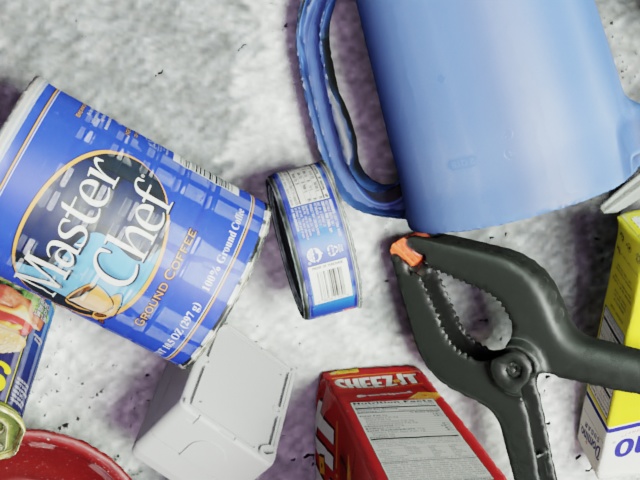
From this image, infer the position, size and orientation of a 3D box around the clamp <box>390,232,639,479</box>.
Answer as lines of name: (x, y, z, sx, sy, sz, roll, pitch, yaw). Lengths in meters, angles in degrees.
clamp: (0.116, 0.080, 0.615, 0.210, 0.036, 0.165, 40, 117, 17)

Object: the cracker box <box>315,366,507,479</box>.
cracker box: (0.042, 0.176, 0.569, 0.072, 0.214, 0.164, 0, 100, -8)

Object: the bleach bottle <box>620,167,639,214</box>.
bleach bottle: (0.262, -0.078, 0.639, 0.102, 0.068, 0.251, 27, 97, -13)

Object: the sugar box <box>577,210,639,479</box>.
sugar box: (0.213, 0.063, 0.632, 0.093, 0.048, 0.176, -5, 122, -6)

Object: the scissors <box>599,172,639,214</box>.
scissors: (0.258, -0.062, 0.602, 0.096, 0.016, 0.202, 40, 96, -16)

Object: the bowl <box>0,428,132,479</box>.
bowl: (-0.172, 0.185, 0.605, 0.162, 0.055, 0.162, 1, 87, -14)

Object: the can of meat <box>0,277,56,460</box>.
can of meat: (-0.198, 0.059, 0.567, 0.102, 0.084, 0.058, 18, 138, -13)

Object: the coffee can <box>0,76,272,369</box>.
coffee can: (-0.111, -0.008, 0.566, 0.140, 0.103, 0.103, 29, 94, -14)

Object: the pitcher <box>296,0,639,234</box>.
pitcher: (0.069, -0.130, 0.570, 0.149, 0.145, 0.243, -21, 100, -20)

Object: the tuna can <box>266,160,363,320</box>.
tuna can: (-0.004, 0.001, 0.595, 0.033, 0.086, 0.086, -15, 102, -6)
